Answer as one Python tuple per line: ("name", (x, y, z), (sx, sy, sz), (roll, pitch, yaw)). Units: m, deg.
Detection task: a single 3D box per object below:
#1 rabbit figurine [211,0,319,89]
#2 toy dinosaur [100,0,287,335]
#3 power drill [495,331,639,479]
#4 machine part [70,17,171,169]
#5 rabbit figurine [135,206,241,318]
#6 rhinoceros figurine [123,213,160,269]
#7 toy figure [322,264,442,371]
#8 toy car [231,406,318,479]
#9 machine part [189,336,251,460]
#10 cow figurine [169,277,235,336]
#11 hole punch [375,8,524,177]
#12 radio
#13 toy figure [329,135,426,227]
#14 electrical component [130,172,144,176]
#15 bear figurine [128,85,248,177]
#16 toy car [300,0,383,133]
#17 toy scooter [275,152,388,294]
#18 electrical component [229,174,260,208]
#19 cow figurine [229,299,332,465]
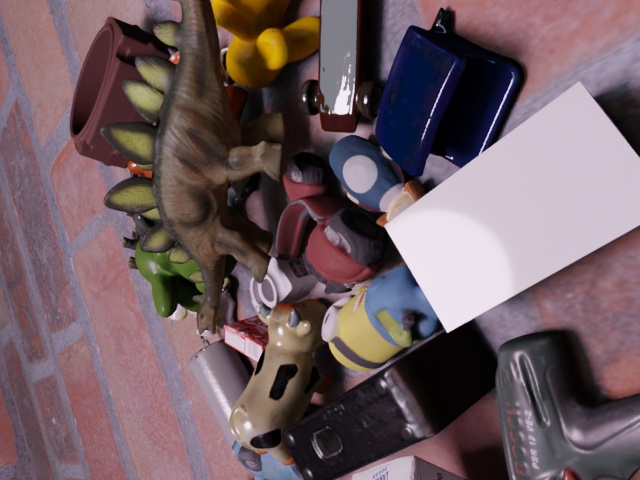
("rabbit figurine", (-0.071, -0.256, 0.628), (0.163, 0.122, 0.173), (29, 137, 26))
("toy dinosaur", (-0.138, -0.100, 0.607), (0.105, 0.199, 0.470), (-105, 21, -68))
("power drill", (0.241, 0.179, 0.415), (0.207, 0.086, 0.232), (-28, 73, 53))
("machine part", (-0.320, -0.232, 0.842), (0.201, 0.087, 0.202), (-61, 41, 18))
("rabbit figurine", (-0.199, 0.029, 0.783), (0.170, 0.121, 0.159), (-14, 81, 38))
("rhinoceros figurine", (-0.263, -0.013, 0.879), (0.190, 0.112, 0.073), (120, 152, -53))
("toy figure", (0.073, 0.083, 0.567), (0.180, 0.082, 0.089), (-34, 77, 43))
("toy car", (-0.028, 0.281, 0.720), (0.162, 0.109, 0.102), (-5, 122, 34))
("machine part", (-0.133, 0.243, 0.828), (0.243, 0.079, 0.079), (55, 133, 21))
("cow figurine", (-0.205, 0.084, 0.870), (0.168, 0.068, 0.098), (17, 107, 40))
("hole punch", (0.097, -0.126, 0.484), (0.116, 0.092, 0.142), (41, 130, 37))
("radio", (0.064, 0.177, 0.561), (0.073, 0.131, 0.229), (58, 135, 16))
("toy figure", (0.071, -0.046, 0.552), (0.155, 0.058, 0.064), (47, 143, 26))
("electrical component", (-0.251, -0.135, 0.860), (0.119, 0.075, 0.047), (-15, 88, 45))
("bear figurine", (-0.191, -0.142, 0.750), (0.196, 0.120, 0.132), (2, 83, 62))
("toy car", (0.027, -0.215, 0.559), (0.089, 0.053, 0.202), (8, 107, 26))
("toy scooter", (-0.001, -0.002, 0.622), (0.184, 0.075, 0.135), (53, 131, 35))
("electrical component", (-0.111, -0.093, 0.758), (0.063, 0.021, 0.094), (56, 133, 21))
("cow figurine", (-0.046, 0.158, 0.656), (0.086, 0.195, 0.127), (10, 152, 39))
